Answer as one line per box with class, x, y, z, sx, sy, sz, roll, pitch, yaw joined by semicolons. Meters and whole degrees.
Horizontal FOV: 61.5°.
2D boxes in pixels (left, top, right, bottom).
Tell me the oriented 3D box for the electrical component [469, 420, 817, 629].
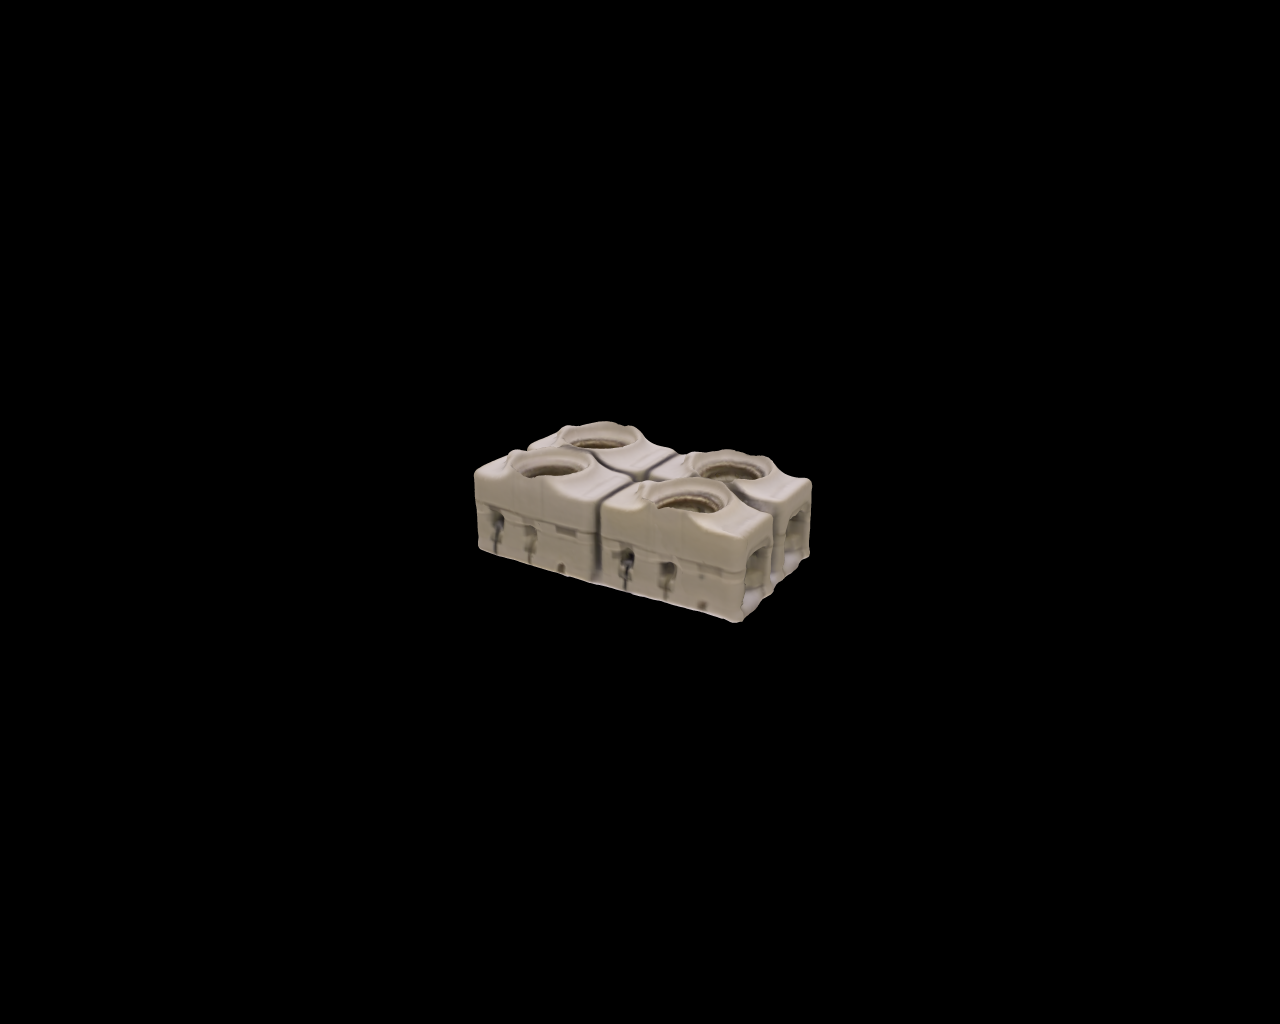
electrical component;0.001;-0.003;0.650;0.186;0.060;0.106;14;27;29
